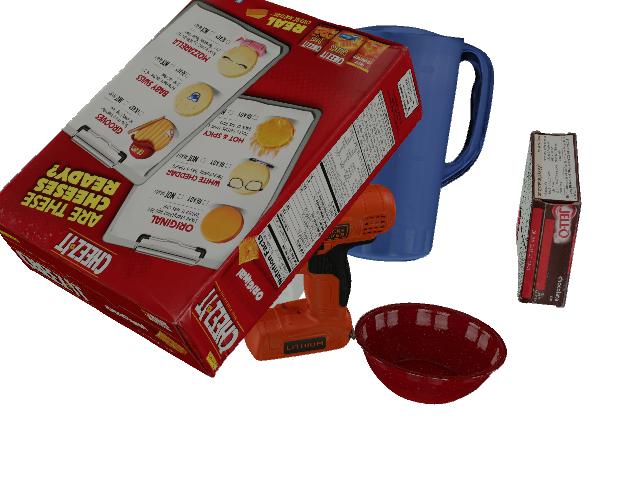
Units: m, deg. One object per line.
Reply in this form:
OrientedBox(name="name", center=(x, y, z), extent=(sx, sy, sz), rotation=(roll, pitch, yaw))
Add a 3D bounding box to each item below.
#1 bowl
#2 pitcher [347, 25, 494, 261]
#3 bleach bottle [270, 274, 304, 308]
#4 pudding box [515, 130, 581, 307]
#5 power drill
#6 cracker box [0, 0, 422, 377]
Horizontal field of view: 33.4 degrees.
OrientedBox(name="bowl", center=(0.114, 0.127, 1.136), extent=(0.162, 0.055, 0.162), rotation=(5, 24, -2))
OrientedBox(name="pitcher", center=(0.086, -0.105, 1.139), extent=(0.149, 0.243, 0.144), rotation=(11, 13, 31))
OrientedBox(name="bleach bottle", center=(-0.034, -0.007, 1.337), extent=(0.103, 0.068, 0.250), rotation=(8, 34, 19))
OrientedBox(name="pudding box", center=(0.170, -0.018, 0.798), extent=(0.039, 0.090, 0.113), rotation=(5, 33, 6))
OrientedBox(name="power drill", center=(-0.029, 0.030, 0.988), extent=(0.184, 0.188, 0.057), rotation=(-6, 46, -14))
OrientedBox(name="cracker box", center=(-0.065, -0.046, 0.638), extent=(0.164, 0.213, 0.072), rotation=(25, -24, 32))
